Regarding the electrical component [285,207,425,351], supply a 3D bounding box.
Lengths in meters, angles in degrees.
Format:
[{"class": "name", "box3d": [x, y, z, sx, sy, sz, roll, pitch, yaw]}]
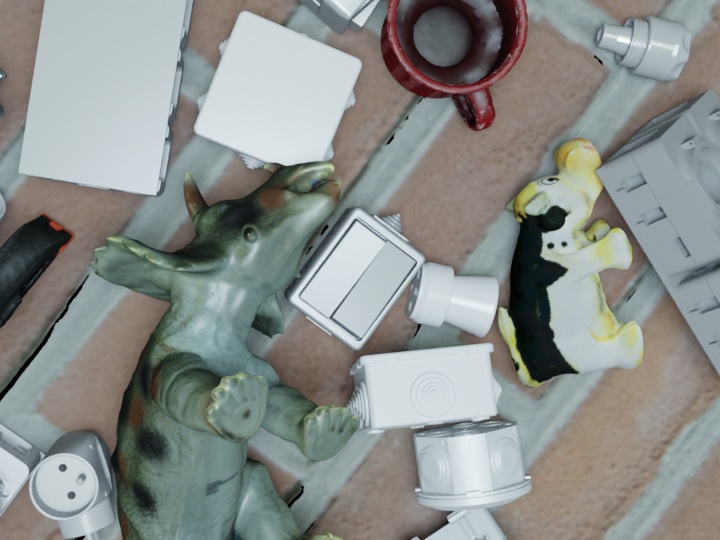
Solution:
[{"class": "electrical component", "box3d": [0.000, 0.000, 0.742, 0.062, 0.061, 0.096, 37, 88, -7]}]

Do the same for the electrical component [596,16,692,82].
[{"class": "electrical component", "box3d": [0.201, -0.161, 0.768, 0.062, 0.043, 0.043, 12, 91, -6]}]

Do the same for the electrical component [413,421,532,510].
[{"class": "electrical component", "box3d": [0.077, 0.135, 0.747, 0.080, 0.080, 0.051, -7, 88, -6]}]

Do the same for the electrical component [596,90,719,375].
[{"class": "electrical component", "box3d": [0.255, -0.021, 0.744, 0.105, 0.060, 0.186, -38, 98, -45]}]

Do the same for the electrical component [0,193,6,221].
[{"class": "electrical component", "box3d": [-0.284, -0.038, 0.691, 0.099, 0.099, 0.064, 23, 96, -7]}]

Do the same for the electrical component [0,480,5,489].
[{"class": "electrical component", "box3d": [-0.274, 0.158, 0.653, 0.061, 0.062, 0.096, 35, 88, -7]}]

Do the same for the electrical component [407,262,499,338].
[{"class": "electrical component", "box3d": [0.065, 0.020, 0.758, 0.055, 0.045, 0.045, 13, 91, -7]}]

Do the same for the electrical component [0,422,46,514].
[{"class": "electrical component", "box3d": [-0.313, 0.173, 0.712, 0.105, 0.060, 0.186, 37, 88, -7]}]

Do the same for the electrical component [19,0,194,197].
[{"class": "electrical component", "box3d": [-0.166, -0.129, 0.717, 0.089, 0.062, 0.150, 9, 91, -7]}]

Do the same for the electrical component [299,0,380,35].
[{"class": "electrical component", "box3d": [0.002, -0.214, 0.733, 0.061, 0.062, 0.096, 41, 87, -6]}]

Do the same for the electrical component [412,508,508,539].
[{"class": "electrical component", "box3d": [0.053, 0.221, 0.752, 0.121, 0.078, 0.063, -32, 66, -5]}]

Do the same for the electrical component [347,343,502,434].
[{"class": "electrical component", "box3d": [0.042, 0.082, 0.732, 0.100, 0.099, 0.048, -5, 80, -7]}]

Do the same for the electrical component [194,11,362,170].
[{"class": "electrical component", "box3d": [-0.057, -0.116, 0.737, 0.100, 0.048, 0.099, 22, 90, -7]}]

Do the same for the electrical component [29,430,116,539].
[{"class": "electrical component", "box3d": [-0.187, 0.152, 0.718, 0.043, 0.077, 0.079, -17, 94, -6]}]
